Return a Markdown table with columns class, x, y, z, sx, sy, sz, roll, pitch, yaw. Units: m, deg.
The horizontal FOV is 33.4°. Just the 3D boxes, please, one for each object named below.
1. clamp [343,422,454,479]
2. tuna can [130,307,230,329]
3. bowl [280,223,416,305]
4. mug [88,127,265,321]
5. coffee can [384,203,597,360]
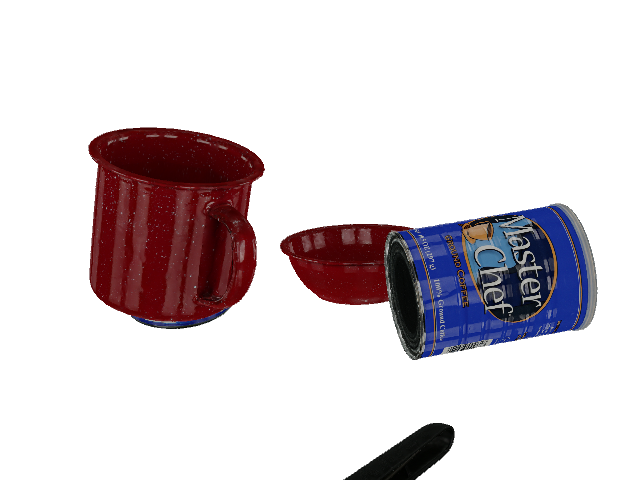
| class | x | y | z | sx | sy | sz | roll | pitch | yaw |
| --- | --- | --- | --- | --- | --- | --- | --- | --- | --- |
| clamp | 0.002 | 0.174 | 0.646 | 0.210 | 0.036 | 0.164 | -5 | 29 | 4 |
| tuna can | -0.109 | 0.034 | 0.821 | 0.086 | 0.034 | 0.086 | -2 | 25 | 1 |
| bowl | 0.040 | 0.027 | 1.096 | 0.162 | 0.055 | 0.162 | -2 | 14 | 0 |
| mug | -0.074 | -0.004 | 0.571 | 0.093 | 0.081 | 0.117 | -12 | 30 | -42 |
| coffee can | 0.131 | 0.032 | 0.842 | 0.140 | 0.103 | 0.103 | -10 | 1 | -8 |
